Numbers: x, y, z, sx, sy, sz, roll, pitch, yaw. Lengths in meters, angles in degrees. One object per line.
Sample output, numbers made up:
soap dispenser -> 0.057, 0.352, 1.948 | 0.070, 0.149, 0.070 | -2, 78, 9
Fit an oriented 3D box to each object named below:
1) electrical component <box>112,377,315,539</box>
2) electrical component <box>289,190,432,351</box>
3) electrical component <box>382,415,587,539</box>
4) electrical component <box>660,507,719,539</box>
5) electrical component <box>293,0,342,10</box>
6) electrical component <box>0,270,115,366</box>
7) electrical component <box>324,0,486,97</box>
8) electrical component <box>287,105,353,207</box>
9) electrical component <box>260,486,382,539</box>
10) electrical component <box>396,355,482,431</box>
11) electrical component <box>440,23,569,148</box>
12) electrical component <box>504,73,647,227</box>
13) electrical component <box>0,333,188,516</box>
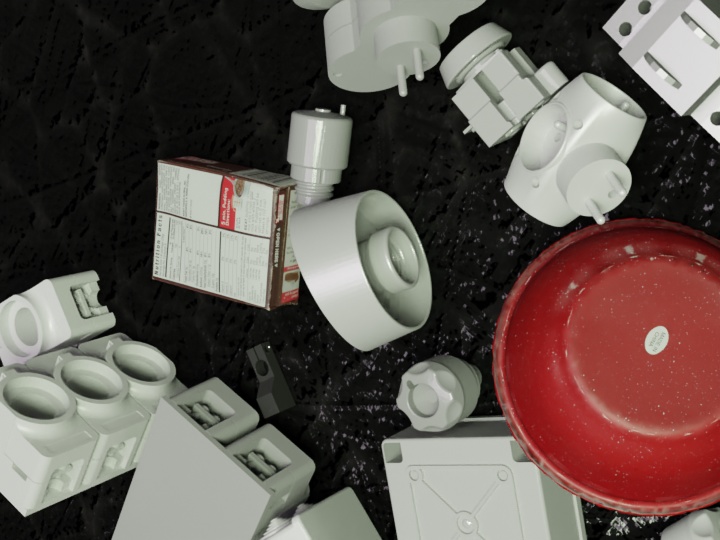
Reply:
electrical component -> -0.112, 0.182, 0.783 | 0.105, 0.060, 0.186 | 37, 123, 22
electrical component -> 0.000, 0.000, 0.667 | 0.064, 0.099, 0.099 | -19, 88, 28
electrical component -> 0.078, 0.148, 0.665 | 0.109, 0.056, 0.108 | -7, 94, 34
electrical component -> 0.185, 0.164, 0.606 | 0.062, 0.043, 0.043 | -44, 75, 33
electrical component -> -0.011, -0.196, 0.647 | 0.080, 0.080, 0.051 | -29, 78, 33
electrical component -> -0.251, 0.042, 0.861 | 0.089, 0.056, 0.050 | -27, 84, 34
electrical component -> 0.026, -0.136, 0.616 | 0.138, 0.052, 0.073 | -37, 53, 55
electrical component -> -0.028, -0.070, 0.703 | 0.040, 0.040, 0.078 | 16, 107, 30
electrical component -> -0.019, 0.202, 0.715 | 0.048, 0.100, 0.099 | -35, 79, 20
electrical component -> 0.054, 0.073, 0.663 | 0.043, 0.062, 0.043 | 7, 102, 32
electrical component -> 0.079, -0.109, 0.624 | 0.066, 0.048, 0.055 | -42, 83, 32
electrical component -> 0.124, -0.056, 0.592 | 0.077, 0.044, 0.079 | -56, 31, 27
electrical component -> -0.204, 0.104, 0.784 | 0.089, 0.150, 0.061 | 37, 117, 22
